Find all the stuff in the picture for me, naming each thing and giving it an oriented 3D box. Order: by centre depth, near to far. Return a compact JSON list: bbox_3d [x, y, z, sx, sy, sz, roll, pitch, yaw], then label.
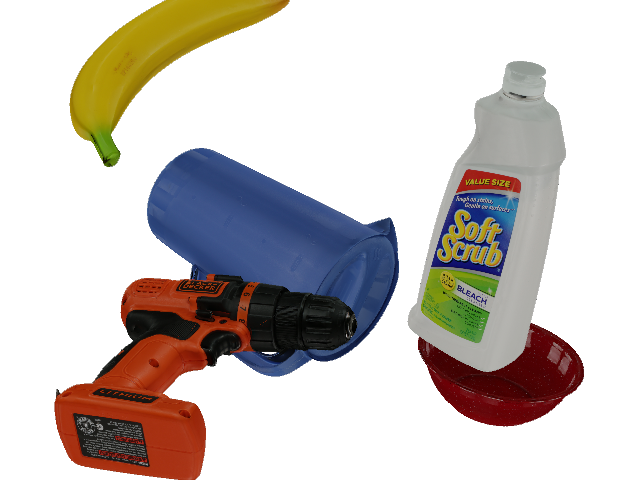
[{"bbox_3d":[-0.099,-0.119,0.684,0.070,0.197,0.037,33,-33,9],"label":"banana"},{"bbox_3d":[-0.082,0.087,0.745,0.185,0.057,0.187,2,26,19],"label":"power drill"},{"bbox_3d":[0.134,-0.022,0.844,0.067,0.251,0.103,-25,42,-39],"label":"bleach bottle"},{"bbox_3d":[-0.059,0.012,1.030,0.243,0.145,0.148,30,32,32],"label":"pitcher"},{"bbox_3d":[0.172,0.133,1.046,0.162,0.055,0.162,5,26,-3],"label":"bowl"}]
